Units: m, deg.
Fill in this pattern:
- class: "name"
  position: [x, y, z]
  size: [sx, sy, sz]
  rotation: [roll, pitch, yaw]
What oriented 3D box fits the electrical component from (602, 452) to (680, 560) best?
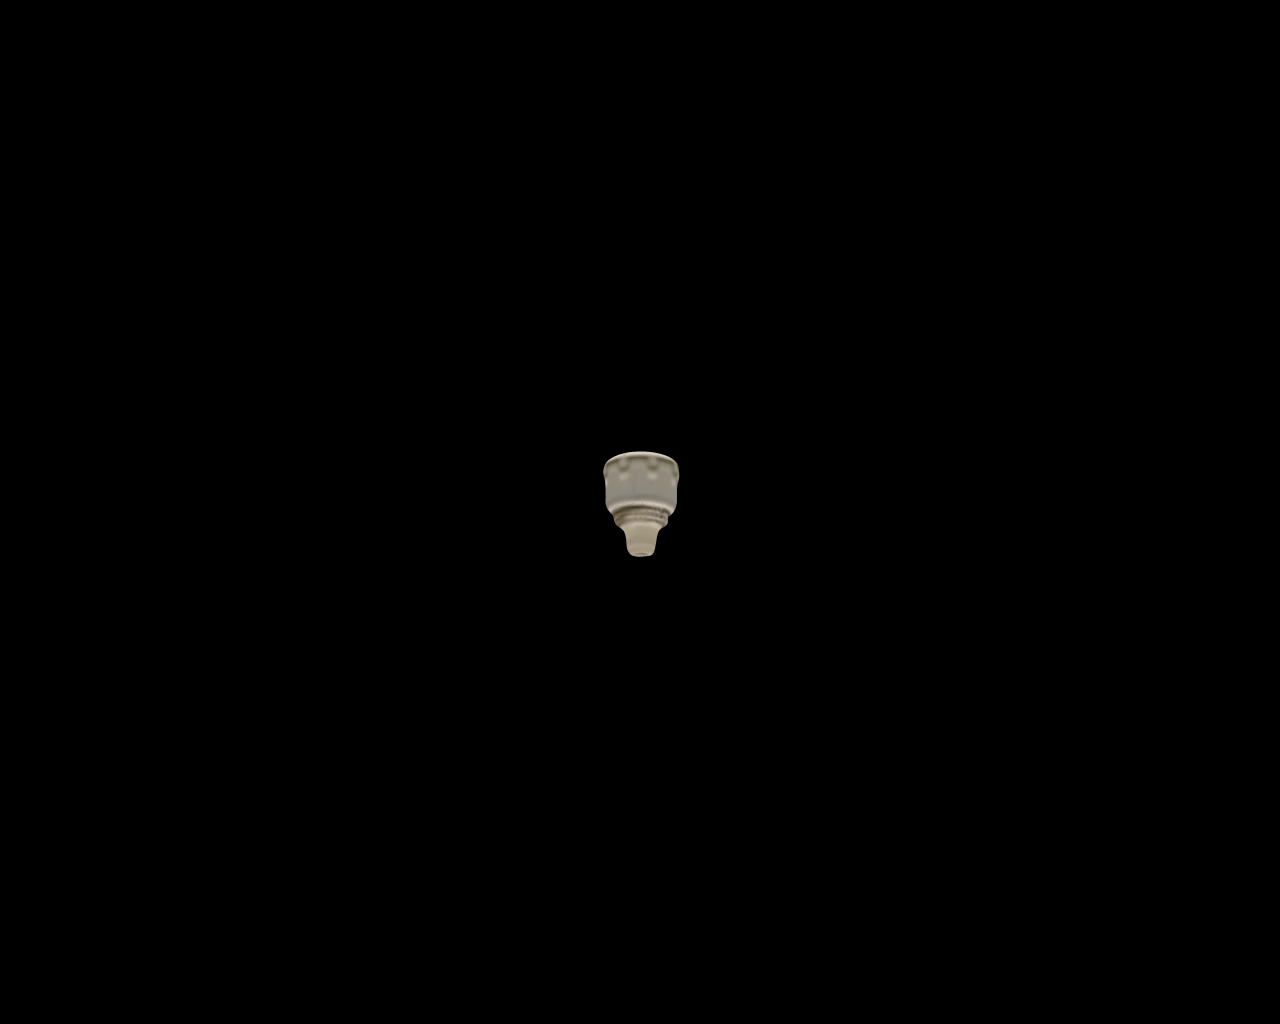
- class: "electrical component"
  position: [0.001, -0.003, 0.650]
  size: [0.048, 0.062, 0.048]
  rotation: [0, -17, 0]
